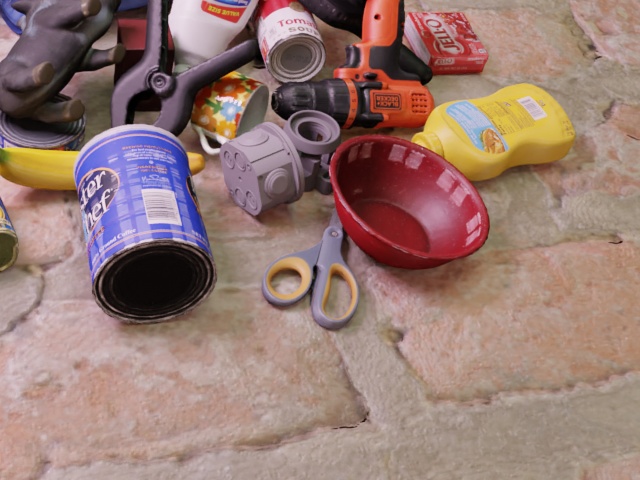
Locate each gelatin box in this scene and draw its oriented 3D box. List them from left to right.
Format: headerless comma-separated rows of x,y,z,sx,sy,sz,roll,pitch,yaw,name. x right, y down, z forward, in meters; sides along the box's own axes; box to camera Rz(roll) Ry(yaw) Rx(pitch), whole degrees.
0.146,-0.231,1.247,0.073,0.030,0.089,-4,47,-18,gelatin box

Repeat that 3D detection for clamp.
-0.153,-0.159,1.016,0.120,0.039,0.171,42,93,12,clamp
0.029,-0.265,1.197,0.209,0.036,0.164,24,32,-32,clamp

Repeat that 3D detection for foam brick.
-0.178,-0.177,1.078,0.053,0.078,0.051,-2,45,-17,foam brick

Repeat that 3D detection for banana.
-0.207,-0.065,0.972,0.197,0.070,0.037,-1,89,-24,banana

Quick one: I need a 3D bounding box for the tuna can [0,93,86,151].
-0.267,-0.105,1.015,0.086,0.034,0.086,7,44,-7,tuna can

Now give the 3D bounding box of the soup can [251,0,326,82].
-0.036,-0.229,1.172,0.068,0.069,0.102,-2,47,-17,soup can

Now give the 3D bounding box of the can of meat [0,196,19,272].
-0.313,-0.011,0.897,0.101,0.057,0.084,-14,54,-26,can of meat

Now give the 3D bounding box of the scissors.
-0.007,0.001,0.990,0.096,0.016,0.201,5,45,-9,scissors

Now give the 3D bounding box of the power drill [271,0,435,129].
0.032,-0.208,1.105,0.184,0.057,0.187,-1,90,-29,power drill

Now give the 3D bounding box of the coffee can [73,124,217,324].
-0.150,-0.015,0.907,0.102,0.103,0.140,-4,47,-18,coffee can

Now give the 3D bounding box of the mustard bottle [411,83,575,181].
0.166,-0.107,1.110,0.191,0.058,0.096,-17,56,-28,mustard bottle

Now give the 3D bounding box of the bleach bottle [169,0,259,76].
-0.102,-0.272,1.145,0.068,0.102,0.251,2,69,44,bleach bottle

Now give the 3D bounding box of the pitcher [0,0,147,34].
-0.239,-0.312,1.173,0.242,0.145,0.149,-18,65,-33,pitcher

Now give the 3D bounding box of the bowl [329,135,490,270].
0.075,-0.025,0.997,0.162,0.055,0.162,15,42,-14,bowl
